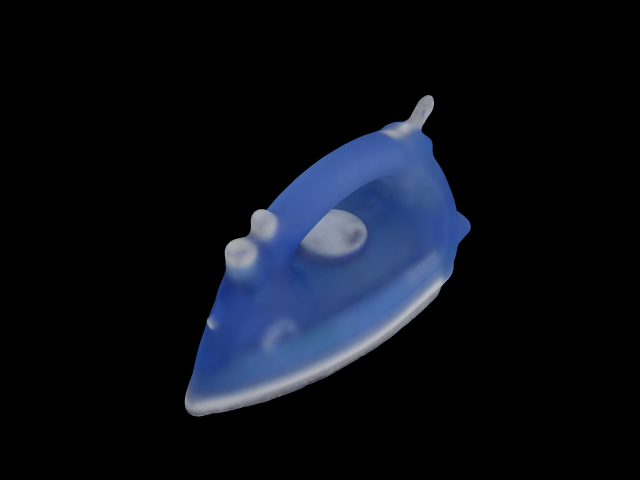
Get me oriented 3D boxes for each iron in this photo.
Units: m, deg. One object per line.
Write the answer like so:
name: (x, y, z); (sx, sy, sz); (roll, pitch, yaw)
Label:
iron: (0.004, 0.001, 0.400); (0.118, 0.141, 0.259); (30, 49, 31)
